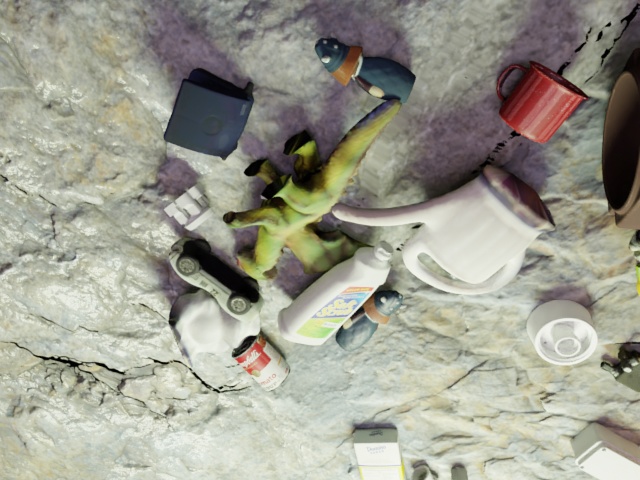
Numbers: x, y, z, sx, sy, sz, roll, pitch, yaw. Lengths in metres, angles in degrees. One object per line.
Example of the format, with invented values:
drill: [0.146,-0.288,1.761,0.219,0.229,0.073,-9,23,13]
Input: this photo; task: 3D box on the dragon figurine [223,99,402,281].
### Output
dragon figurine: [0.003,-0.043,0.856,0.407,0.125,0.239,-26,126,22]

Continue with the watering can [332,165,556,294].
watering can: [0.206,-0.024,0.782,0.344,0.106,0.221,29,119,-29]

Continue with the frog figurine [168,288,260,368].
frog figurine: [-0.201,0.152,0.983,0.160,0.123,0.136,-23,105,-19]
